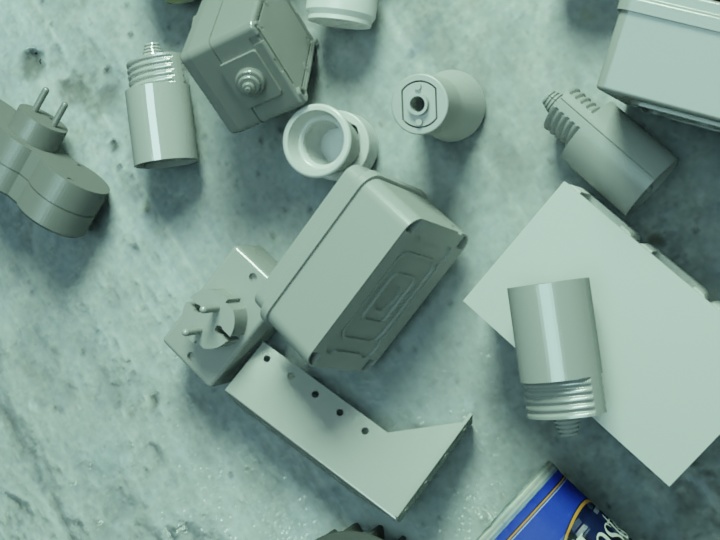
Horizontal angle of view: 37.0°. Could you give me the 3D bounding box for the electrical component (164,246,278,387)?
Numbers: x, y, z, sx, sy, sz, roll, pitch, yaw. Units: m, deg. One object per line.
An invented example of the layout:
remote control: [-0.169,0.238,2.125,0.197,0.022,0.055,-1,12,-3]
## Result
electrical component: [-0.088,0.030,0.687,0.047,0.076,0.083,43,105,14]

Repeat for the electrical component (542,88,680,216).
electrical component: [0.138,-0.074,0.618,0.081,0.043,0.043,44,105,14]

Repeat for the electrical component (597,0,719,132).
electrical component: [0.190,-0.103,0.563,0.109,0.109,0.056,19,101,19]

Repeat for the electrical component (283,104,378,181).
electrical component: [-0.017,-0.078,0.669,0.045,0.055,0.045,1,92,20]

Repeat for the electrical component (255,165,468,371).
electrical component: [0.000,0.000,0.649,0.057,0.078,0.113,45,106,29]

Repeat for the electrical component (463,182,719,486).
electrical component: [0.148,0.032,0.607,0.150,0.062,0.089,43,105,14]

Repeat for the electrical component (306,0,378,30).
electrical component: [-0.009,-0.181,0.669,0.045,0.045,0.055,9,95,20]

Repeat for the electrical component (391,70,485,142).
electrical component: [0.045,-0.098,0.638,0.044,0.065,0.044,3,98,22]

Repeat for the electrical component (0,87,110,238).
electrical component: [-0.229,-0.091,0.749,0.138,0.052,0.073,37,104,16]

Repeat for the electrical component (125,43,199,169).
electrical component: [-0.134,-0.111,0.718,0.043,0.043,0.081,-8,89,20]

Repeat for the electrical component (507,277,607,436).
electrical component: [0.104,0.047,0.565,0.043,0.043,0.081,-8,88,20]

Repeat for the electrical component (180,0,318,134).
electrical component: [-0.070,-0.130,0.659,0.061,0.096,0.061,-20,125,20]
